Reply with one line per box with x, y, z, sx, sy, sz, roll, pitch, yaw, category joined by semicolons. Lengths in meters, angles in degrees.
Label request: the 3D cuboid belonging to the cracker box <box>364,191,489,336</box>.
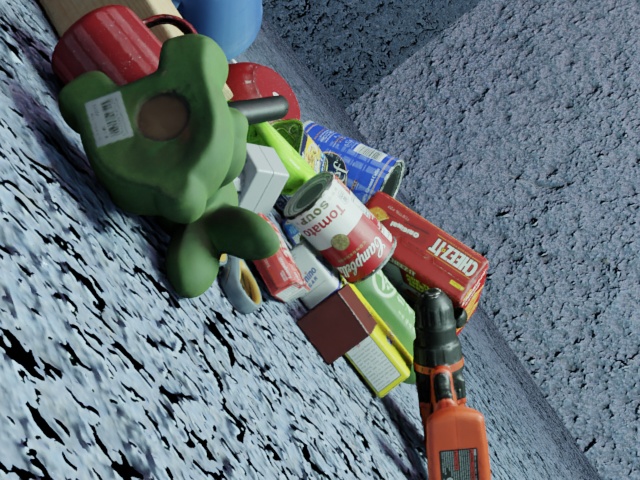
0.122;0.039;1.350;0.164;0.072;0.213;33;-14;14;cracker box

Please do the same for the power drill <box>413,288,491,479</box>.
0.124;0.159;1.042;0.187;0.057;0.184;-85;167;-71;power drill

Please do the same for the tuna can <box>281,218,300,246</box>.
-0.008;0.002;1.279;0.086;0.034;0.086;50;9;-11;tuna can

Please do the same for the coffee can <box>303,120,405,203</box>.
0.027;-0.086;1.416;0.140;0.103;0.102;25;2;14;coffee can

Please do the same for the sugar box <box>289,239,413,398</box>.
0.027;0.076;1.119;0.176;0.048;0.093;53;9;0;sugar box

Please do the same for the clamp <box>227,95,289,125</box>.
-0.119;-0.127;1.059;0.120;0.039;0.171;16;26;24;clamp

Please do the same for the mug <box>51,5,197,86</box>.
-0.149;-0.138;0.847;0.081;0.117;0.093;49;-12;13;mug

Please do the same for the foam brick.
0.017;0.081;1.031;0.053;0.051;0.078;54;9;3;foam brick

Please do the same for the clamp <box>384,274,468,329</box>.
0.102;0.089;1.327;0.165;0.036;0.210;35;-19;15;clamp

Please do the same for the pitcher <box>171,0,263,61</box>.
-0.128;-0.279;1.148;0.243;0.145;0.149;124;-41;-80;pitcher

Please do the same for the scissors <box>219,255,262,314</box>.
-0.089;-0.004;0.931;0.096;0.016;0.202;48;9;-30;scissors

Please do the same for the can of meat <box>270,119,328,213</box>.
-0.033;-0.084;1.318;0.083;0.058;0.102;46;47;-53;can of meat

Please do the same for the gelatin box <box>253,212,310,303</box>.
-0.042;0.017;0.983;0.073;0.030;0.089;61;2;11;gelatin box

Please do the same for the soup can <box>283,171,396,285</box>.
0.020;-0.013;1.089;0.102;0.068;0.068;46;10;-20;soup can

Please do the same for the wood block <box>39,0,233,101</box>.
-0.179;-0.191;0.972;0.206;0.091;0.090;57;10;27;wood block

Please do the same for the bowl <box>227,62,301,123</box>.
-0.076;-0.180;1.423;0.162;0.055;0.162;37;35;-33;bowl
